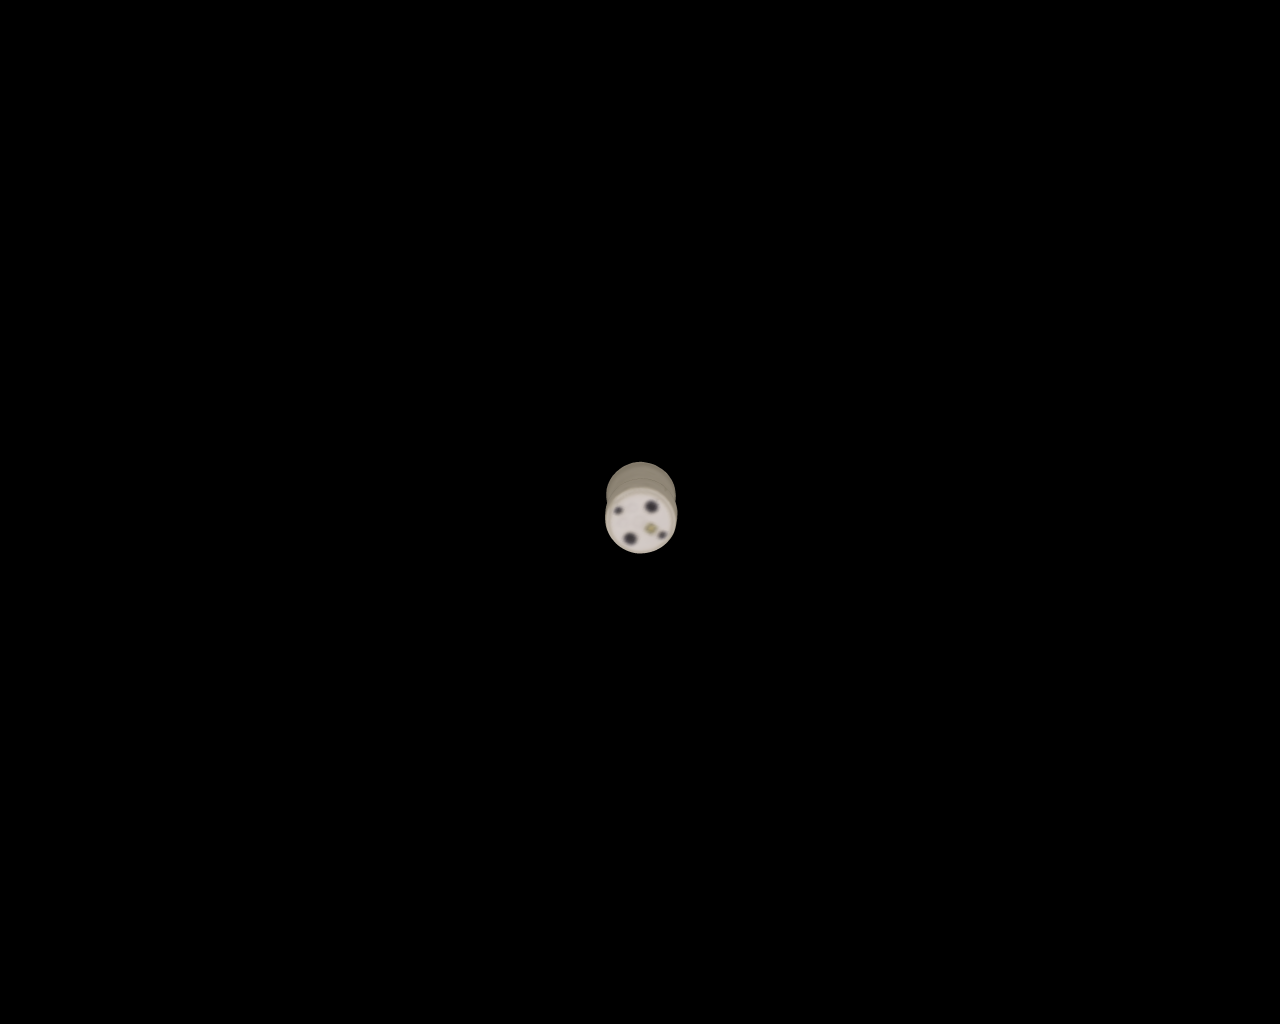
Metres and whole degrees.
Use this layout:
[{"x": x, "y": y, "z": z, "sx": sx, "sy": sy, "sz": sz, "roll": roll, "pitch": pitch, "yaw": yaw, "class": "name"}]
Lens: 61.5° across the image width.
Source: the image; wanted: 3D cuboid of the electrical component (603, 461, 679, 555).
[{"x": 0.001, "y": -0.003, "z": 0.650, "sx": 0.045, "sy": 0.044, "sz": 0.055, "roll": 0, "pitch": 18, "yaw": 0, "class": "electrical component"}]
